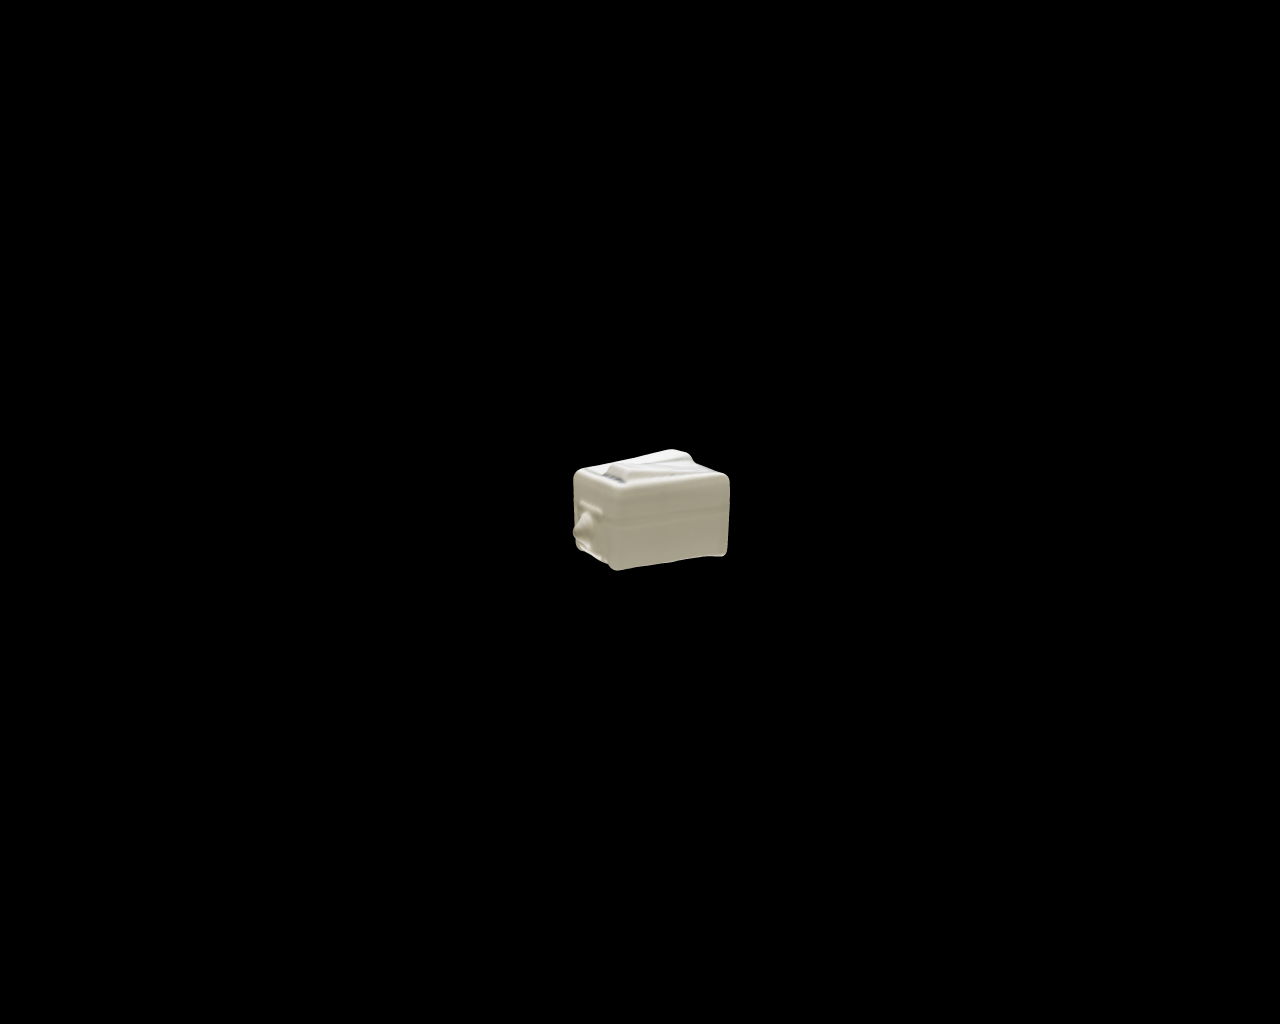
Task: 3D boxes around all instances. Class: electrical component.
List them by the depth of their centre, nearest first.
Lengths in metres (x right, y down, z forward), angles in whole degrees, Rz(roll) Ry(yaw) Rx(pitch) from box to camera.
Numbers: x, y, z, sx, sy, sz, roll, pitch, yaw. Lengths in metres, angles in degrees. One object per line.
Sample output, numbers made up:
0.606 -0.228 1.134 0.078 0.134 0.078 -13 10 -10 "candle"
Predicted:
0.001 -0.003 0.650 0.096 0.061 0.062 -7 16 -26 "electrical component"
